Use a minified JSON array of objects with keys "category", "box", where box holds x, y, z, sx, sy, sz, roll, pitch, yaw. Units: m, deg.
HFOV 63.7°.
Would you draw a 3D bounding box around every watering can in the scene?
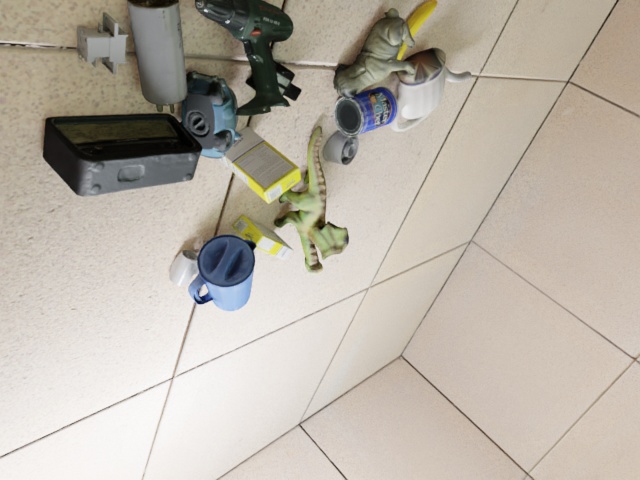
[{"category":"watering can","box":[0.320,-0.454,1.475,0.351,0.105,0.219,-41,151,-16]}]

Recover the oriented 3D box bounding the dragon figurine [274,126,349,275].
[{"category":"dragon figurine","box":[0.004,-0.068,1.350,0.123,0.246,0.400,-19,142,-36]}]
